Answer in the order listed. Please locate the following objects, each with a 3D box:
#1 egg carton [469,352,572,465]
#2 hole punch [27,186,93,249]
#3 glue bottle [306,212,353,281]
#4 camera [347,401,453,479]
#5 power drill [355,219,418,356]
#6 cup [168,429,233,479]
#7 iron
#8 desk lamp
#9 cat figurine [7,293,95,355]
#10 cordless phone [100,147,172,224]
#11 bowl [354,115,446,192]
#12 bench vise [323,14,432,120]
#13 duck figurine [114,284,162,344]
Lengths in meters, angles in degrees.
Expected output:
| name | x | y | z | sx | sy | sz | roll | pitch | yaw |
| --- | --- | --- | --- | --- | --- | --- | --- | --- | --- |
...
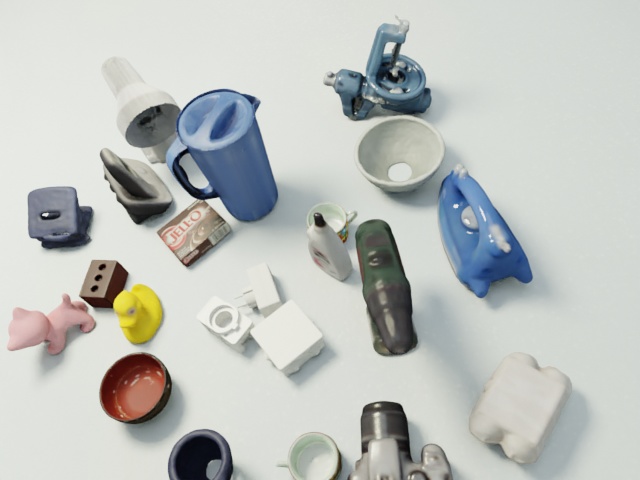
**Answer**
| name | x | y | z | sx | sy | sz | roll | pitch | yaw |
| --- | --- | --- | --- | --- | --- | --- | --- | --- | --- |
| egg carton | 0.286 | 0.237 | 0.821 | 0.107 | 0.069 | 0.150 | 27 | 67 | 24 |
| hole punch | -0.513 | -0.044 | 1.122 | 0.108 | 0.091 | 0.101 | -6 | 58 | 7 |
| glue bottle | 0.009 | 0.003 | 0.951 | 0.078 | 0.173 | 0.037 | 30 | 69 | 25 |
| camera | 0.108 | 0.296 | 0.799 | 0.143 | 0.101 | 0.137 | -6 | 58 | 7 |
| power drill | 0.103 | 0.093 | 0.859 | 0.075 | 0.209 | 0.229 | -13 | 58 | 3 |
| cup | -0.152 | 0.337 | 0.825 | 0.117 | 0.095 | 0.092 | 35 | 71 | 27 |
| iron | 0.257 | -0.042 | 0.952 | 0.118 | 0.142 | 0.258 | -18 | 58 | -1 |
| desk lamp | -0.350 | -0.250 | 1.144 | 0.118 | 0.214 | 0.202 | -34 | 59 | -10 |
| cat figurine | -0.474 | 0.142 | 0.987 | 0.128 | 0.118 | 0.067 | -41 | 61 | -14 |
| cordless phone | -0.371 | -0.132 | 1.094 | 0.094 | 0.185 | 0.147 | -37 | 60 | -12 |
| bowl | 0.150 | -0.149 | 1.075 | 0.167 | 0.075 | 0.167 | -4 | 59 | 8 |
| bench vise | 0.109 | -0.319 | 1.099 | 0.207 | 0.220 | 0.121 | -12 | 58 | 3 |
| duck figurine | -0.324 | 0.117 | 0.993 | 0.077 | 0.086 | 0.104 | -7 | 58 | 7 |
